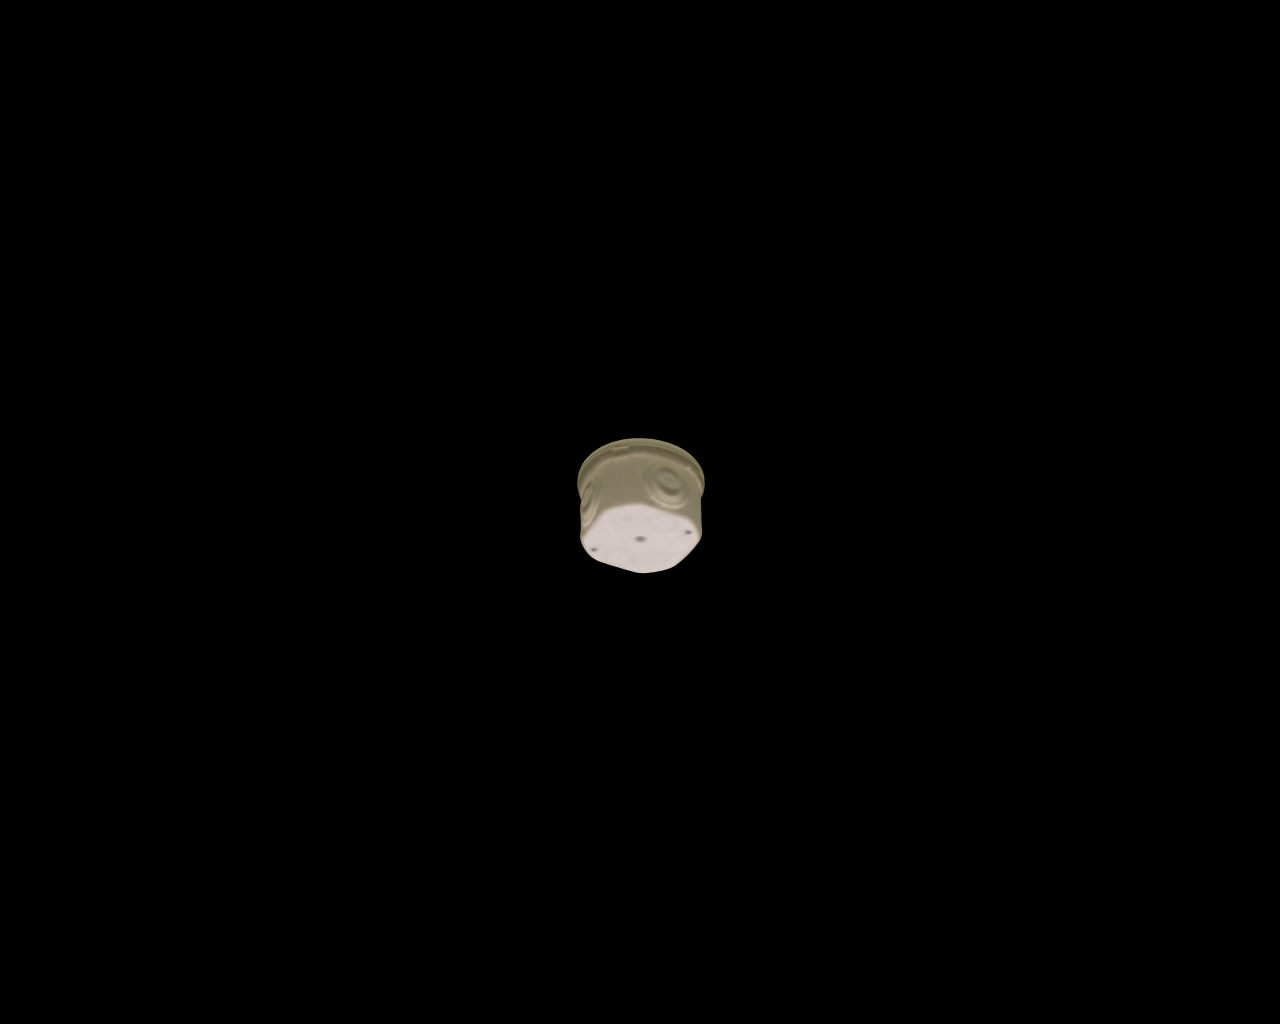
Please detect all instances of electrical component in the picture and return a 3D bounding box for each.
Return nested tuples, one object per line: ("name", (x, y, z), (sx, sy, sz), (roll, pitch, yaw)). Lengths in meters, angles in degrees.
("electrical component", (0.001, -0.003, 0.650), (0.080, 0.051, 0.080), (0, -38, 0))
